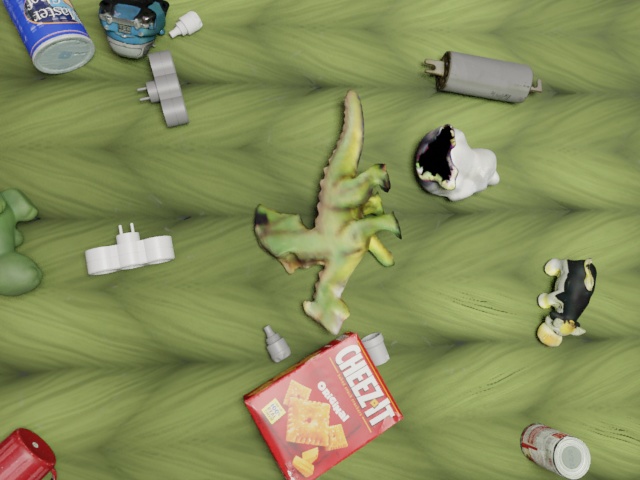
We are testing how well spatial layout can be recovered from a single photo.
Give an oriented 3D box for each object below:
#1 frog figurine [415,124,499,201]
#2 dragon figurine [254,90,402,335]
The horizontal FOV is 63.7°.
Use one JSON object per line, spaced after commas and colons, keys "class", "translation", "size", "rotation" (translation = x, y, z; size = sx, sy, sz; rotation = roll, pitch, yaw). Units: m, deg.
{"class": "frog figurine", "translation": [0.259, -0.143, 0.969], "size": [0.159, 0.121, 0.139], "rotation": [1, 69, -45]}
{"class": "dragon figurine", "translation": [0.003, -0.045, 0.900], "size": [0.243, 0.121, 0.413], "rotation": [-13, 81, -3]}
